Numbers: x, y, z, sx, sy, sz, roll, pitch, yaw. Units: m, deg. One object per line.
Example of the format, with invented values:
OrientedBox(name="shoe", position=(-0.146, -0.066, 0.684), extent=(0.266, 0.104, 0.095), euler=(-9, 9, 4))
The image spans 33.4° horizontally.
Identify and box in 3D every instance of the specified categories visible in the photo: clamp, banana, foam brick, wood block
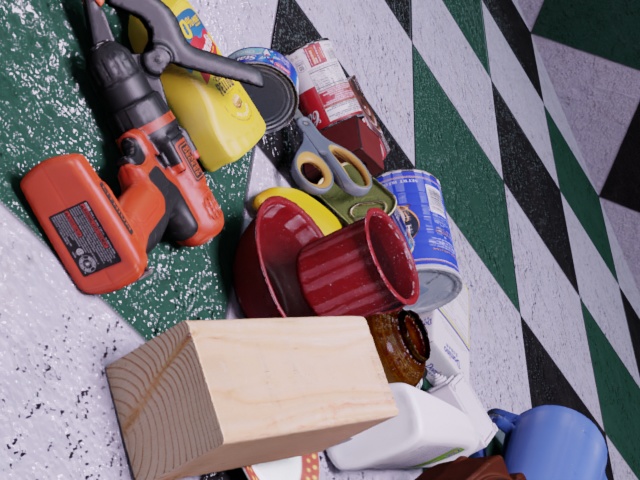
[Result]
OrientedBox(name="clamp", position=(-0.143, -0.142, 0.909), extent=(0.171, 0.120, 0.039), euler=(37, -11, -18))
OrientedBox(name="banana", position=(-0.007, -0.010, 1.110), extent=(0.197, 0.037, 0.069), euler=(43, 28, -42))
OrientedBox(name="foam brick", position=(0.025, -0.096, 1.213), extent=(0.053, 0.078, 0.051), euler=(37, 38, -46))
OrientedBox(name="wood block", position=(-0.045, 0.114, 0.797), extent=(0.205, 0.091, 0.090), euler=(4, 61, -52))

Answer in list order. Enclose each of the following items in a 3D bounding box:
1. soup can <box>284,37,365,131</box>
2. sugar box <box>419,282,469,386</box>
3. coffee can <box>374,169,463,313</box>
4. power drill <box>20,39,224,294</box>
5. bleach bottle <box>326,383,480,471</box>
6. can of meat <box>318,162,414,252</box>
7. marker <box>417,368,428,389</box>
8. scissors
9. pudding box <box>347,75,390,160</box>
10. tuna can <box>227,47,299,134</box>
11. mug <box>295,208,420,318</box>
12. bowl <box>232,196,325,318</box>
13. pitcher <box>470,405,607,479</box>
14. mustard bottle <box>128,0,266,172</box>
OrientedBox(name="soup can", position=(0.002, -0.177, 1.252), extent=(0.102, 0.069, 0.068), euler=(66, 23, 2))
OrientedBox(name="sugar box", position=(0.149, 0.101, 1.332), extent=(0.093, 0.048, 0.176), euler=(52, 30, -28))
OrientedBox(name="coffee can", position=(0.104, 0.002, 1.256), extent=(0.102, 0.103, 0.140), euler=(37, 36, -48))
OrientedBox(name="power drill", position=(-0.152, -0.055, 0.816), extent=(0.184, 0.057, 0.187), euler=(61, 24, -13))
OrientedBox(name="bleach bottle", position=(0.096, 0.199, 1.078), extent=(0.250, 0.103, 0.068), euler=(33, 39, -62))
OrientedBox(name="can of meat", position=(0.052, -0.025, 1.175), extent=(0.102, 0.057, 0.084), euler=(44, -10, 40))
OrientedBox(name="marker", position=(0.101, 0.170, 1.193), extent=(0.020, 0.020, 0.121), euler=(62, 24, -9))
OrientedBox(name="scissors", position=(-0.026, -0.113, 1.152), extent=(0.096, 0.016, 0.202), euler=(-24, 61, -42))
OrientedBox(name="pudding box", position=(0.042, -0.142, 1.342), extent=(0.113, 0.039, 0.090), euler=(61, 23, -12))
OrientedBox(name="tuna can", position=(-0.063, -0.149, 1.062), extent=(0.086, 0.086, 0.033), euler=(50, 27, -33))
OrientedBox(name="mug", position=(0.038, 0.034, 0.963), extent=(0.117, 0.082, 0.093), euler=(40, 35, -45))
OrientedBox(name="bowl", position=(-0.033, 0.043, 0.982), extent=(0.162, 0.055, 0.162), euler=(47, 30, -38))
OrientedBox(name="pitcher", position=(0.258, 0.304, 1.288), extent=(0.242, 0.149, 0.145), euler=(-43, 123, -63))
OrientedBox(name="mustard bottle", position=(-0.124, -0.163, 0.980), extent=(0.191, 0.058, 0.096), euler=(59, 29, -16))
